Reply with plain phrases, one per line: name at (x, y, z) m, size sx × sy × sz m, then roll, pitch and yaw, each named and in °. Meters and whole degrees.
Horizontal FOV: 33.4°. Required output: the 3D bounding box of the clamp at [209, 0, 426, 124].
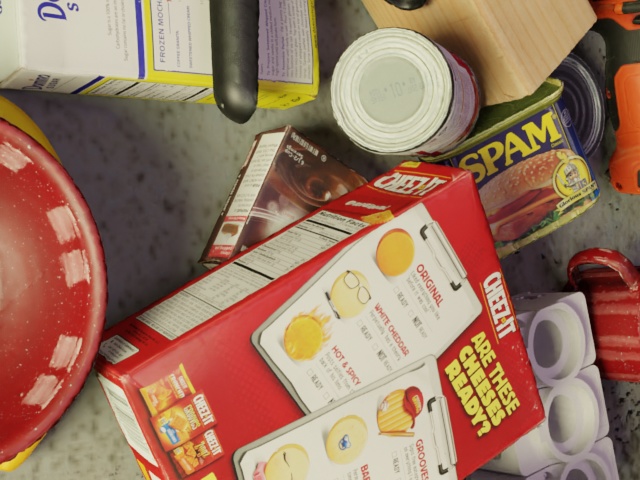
clamp at (-0.042, -0.173, 0.555) m, size 0.210 × 0.036 × 0.164 m, roll 54°, pitch 53°, yaw -16°

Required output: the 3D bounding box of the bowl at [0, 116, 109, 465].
bowl at (-0.175, 0.022, 0.452) m, size 0.161 × 0.055 × 0.162 m, roll 2°, pitch 85°, yaw -30°

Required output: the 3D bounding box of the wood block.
wood block at (0.071, -0.189, 0.657) m, size 0.090 × 0.091 × 0.206 m, roll -47°, pitch 114°, yaw -29°

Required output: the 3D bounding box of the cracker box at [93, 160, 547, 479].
cracker box at (0.004, 0.077, 0.568) m, size 0.213 × 0.072 × 0.164 m, roll -30°, pitch 115°, yaw -23°

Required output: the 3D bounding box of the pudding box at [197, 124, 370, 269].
pudding box at (-0.004, 0.001, 0.620) m, size 0.113 × 0.039 × 0.090 m, roll 32°, pitch 70°, yaw -30°

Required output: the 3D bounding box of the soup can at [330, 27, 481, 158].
soup can at (0.050, -0.080, 0.599) m, size 0.102 × 0.069 × 0.068 m, roll -14°, pitch 96°, yaw -73°

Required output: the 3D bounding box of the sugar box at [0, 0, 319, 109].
sugar box at (-0.084, -0.122, 0.566) m, size 0.175 × 0.048 × 0.093 m, roll 0°, pitch 82°, yaw -34°

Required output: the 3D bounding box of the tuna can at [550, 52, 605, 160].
tuna can at (0.161, -0.090, 0.751) m, size 0.085 × 0.034 × 0.086 m, roll 3°, pitch 85°, yaw -35°

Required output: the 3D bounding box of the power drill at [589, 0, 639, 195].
power drill at (0.251, -0.122, 0.740) m, size 0.057 × 0.185 × 0.187 m, roll -33°, pitch 115°, yaw -33°

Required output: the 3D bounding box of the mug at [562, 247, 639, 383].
mug at (0.215, 0.051, 0.752) m, size 0.117 × 0.082 × 0.093 m, roll 49°, pitch 61°, yaw -23°

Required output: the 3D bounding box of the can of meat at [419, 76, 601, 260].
can of meat at (0.121, -0.045, 0.689) m, size 0.102 × 0.057 × 0.084 m, roll -28°, pitch 109°, yaw -4°

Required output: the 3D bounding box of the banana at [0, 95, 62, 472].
banana at (-0.148, 0.010, 0.519) m, size 0.069 × 0.037 × 0.198 m, roll -14°, pitch 93°, yaw -13°
